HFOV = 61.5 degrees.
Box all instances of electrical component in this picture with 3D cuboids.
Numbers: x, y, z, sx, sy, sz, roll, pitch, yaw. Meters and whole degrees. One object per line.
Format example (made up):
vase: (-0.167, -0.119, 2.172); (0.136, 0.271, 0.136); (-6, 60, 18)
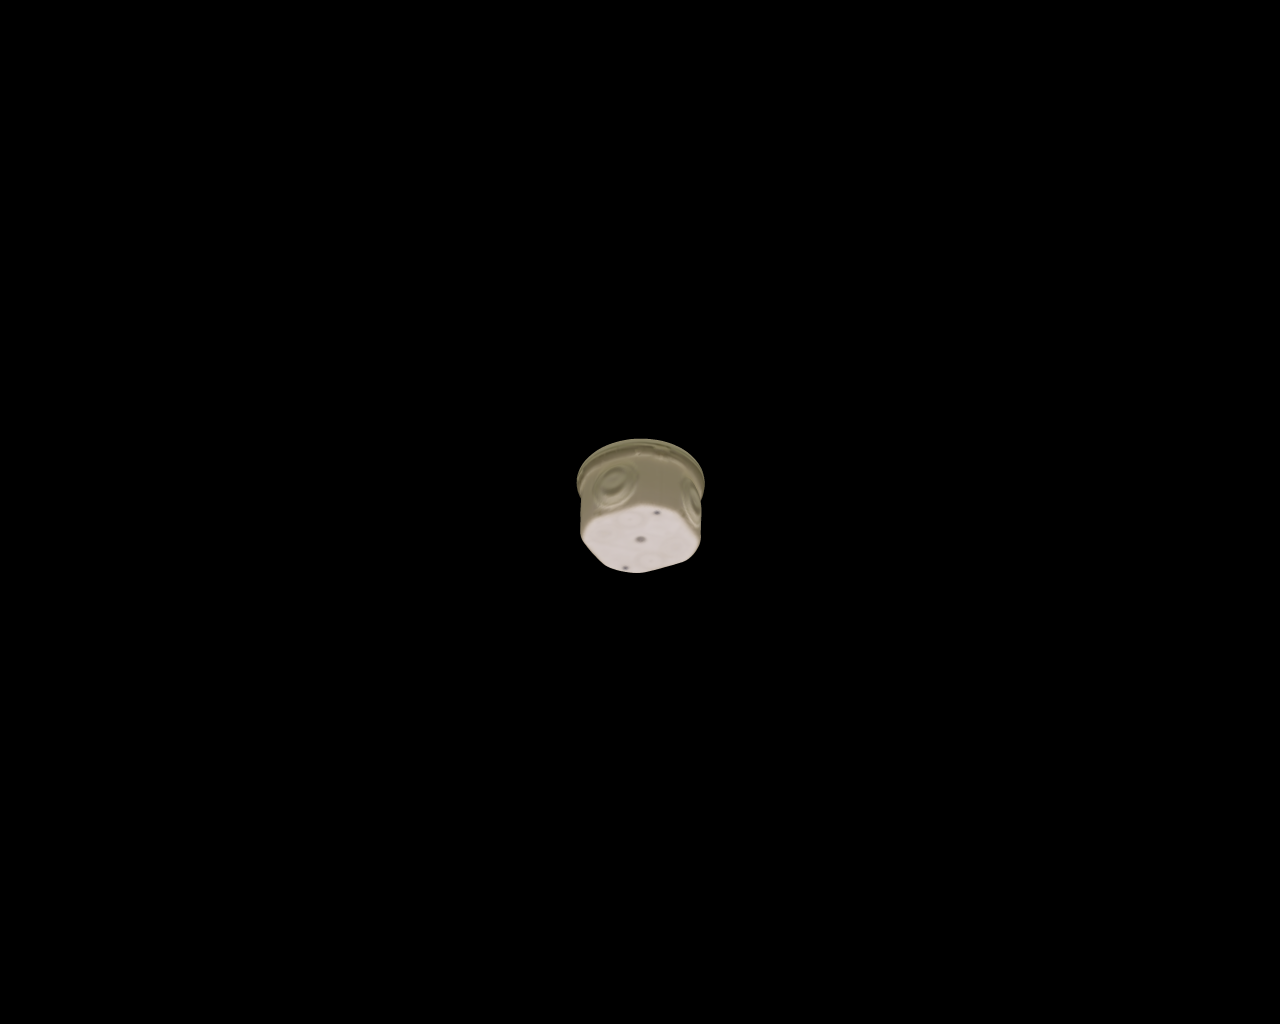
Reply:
electrical component: (0.001, -0.003, 0.650); (0.080, 0.051, 0.080); (0, -38, 0)
